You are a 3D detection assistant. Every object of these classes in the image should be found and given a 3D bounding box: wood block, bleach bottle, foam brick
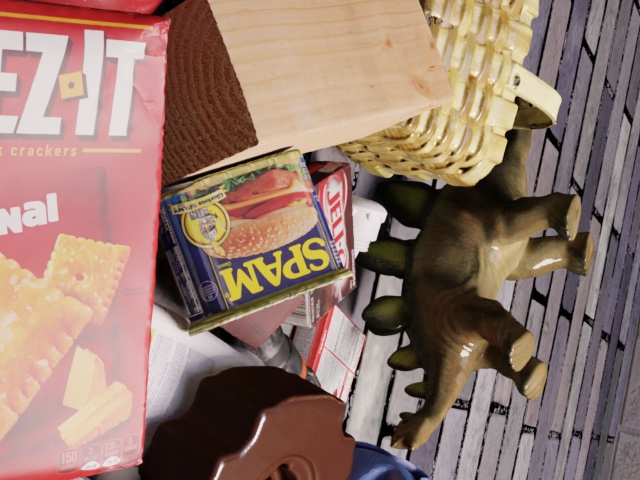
[{"bbox_3d":[-0.017,-0.103,0.672,0.205,0.091,0.090,-20,90,-50],"label":"wood block"},{"bbox_3d":[-0.120,0.068,0.620,0.250,0.068,0.102,49,55,-55],"label":"bleach bottle"},{"bbox_3d":[-0.058,0.028,0.712,0.053,0.051,0.078,-46,139,0],"label":"foam brick"}]

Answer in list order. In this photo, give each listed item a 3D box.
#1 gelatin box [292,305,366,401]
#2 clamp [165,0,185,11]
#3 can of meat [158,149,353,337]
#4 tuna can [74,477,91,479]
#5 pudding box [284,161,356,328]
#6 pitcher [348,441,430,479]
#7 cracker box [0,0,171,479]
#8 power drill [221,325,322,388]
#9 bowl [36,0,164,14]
[{"bbox_3d":[0.004,0.099,0.918,0.089,0.030,0.073,49,53,-57],"label":"gelatin box"},{"bbox_3d":[-0.050,-0.177,0.706,0.171,0.039,0.120,30,77,-64],"label":"clamp"},{"bbox_3d":[-0.043,0.000,0.637,0.102,0.058,0.084,-19,88,-25],"label":"can of meat"},{"bbox_3d":[-0.148,0.135,0.555,0.033,0.086,0.086,-67,151,-22],"label":"tuna can"},{"bbox_3d":[-0.006,0.001,0.855,0.089,0.039,0.113,-36,130,-56],"label":"pudding box"},{"bbox_3d":[0.012,0.307,0.913,0.145,0.149,0.243,-66,158,-59],"label":"pitcher"},{"bbox_3d":[-0.153,0.003,0.456,0.163,0.072,0.214,-3,103,-39],"label":"cracker box"},{"bbox_3d":[-0.058,0.161,0.782,0.187,0.057,0.184,-61,145,-33],"label":"power drill"},{"bbox_3d":[-0.113,-0.174,0.560,0.161,0.055,0.162,-30,125,-57],"label":"bowl"}]
